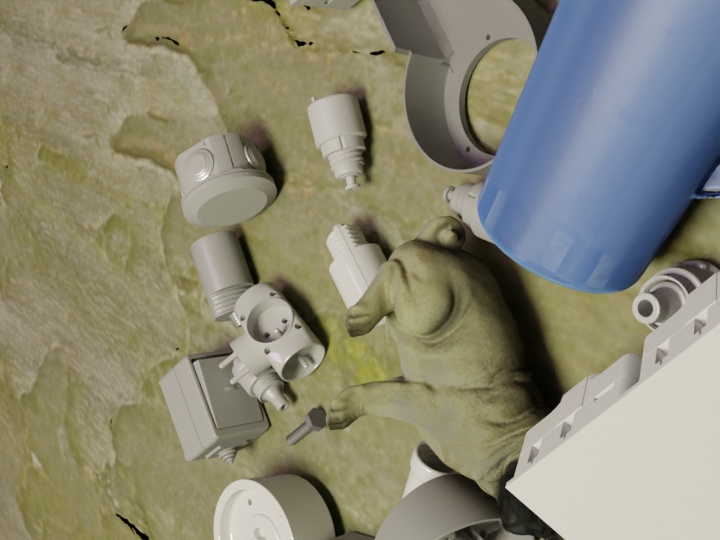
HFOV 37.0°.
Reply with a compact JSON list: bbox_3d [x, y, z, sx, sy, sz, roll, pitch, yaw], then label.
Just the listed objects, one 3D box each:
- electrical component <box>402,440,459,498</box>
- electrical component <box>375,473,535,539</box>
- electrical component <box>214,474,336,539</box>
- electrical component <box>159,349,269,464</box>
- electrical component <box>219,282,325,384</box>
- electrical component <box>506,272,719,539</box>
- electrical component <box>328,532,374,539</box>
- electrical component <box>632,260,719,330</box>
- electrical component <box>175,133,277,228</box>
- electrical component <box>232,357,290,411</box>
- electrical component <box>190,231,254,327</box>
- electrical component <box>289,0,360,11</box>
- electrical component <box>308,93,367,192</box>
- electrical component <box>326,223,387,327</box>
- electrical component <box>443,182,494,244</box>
[{"bbox_3d":[0.053,0.153,0.781,0.040,0.040,0.046,39,126,37],"label":"electrical component"},{"bbox_3d":[0.061,0.190,0.736,0.064,0.099,0.099,43,123,42],"label":"electrical component"},{"bbox_3d":[-0.066,0.222,0.895,0.108,0.060,0.108,5,97,46],"label":"electrical component"},{"bbox_3d":[-0.125,0.122,0.947,0.061,0.062,0.096,-41,65,41],"label":"electrical component"},{"bbox_3d":[-0.081,0.062,0.892,0.079,0.044,0.077,-39,58,-2],"label":"electrical component"},{"bbox_3d":[0.184,0.085,0.576,0.105,0.060,0.186,41,121,-5],"label":"electrical component"},{"bbox_3d":[0.005,0.247,0.833,0.077,0.047,0.065,2,95,46],"label":"electrical component"},{"bbox_3d":[0.180,0.019,0.617,0.048,0.062,0.048,5,97,46],"label":"electrical component"},{"bbox_3d":[-0.114,-0.074,0.907,0.080,0.080,0.051,-40,60,41],"label":"electrical component"},{"bbox_3d":[-0.082,0.096,0.920,0.061,0.035,0.035,46,125,31],"label":"electrical component"},{"bbox_3d":[-0.116,0.012,0.941,0.043,0.043,0.081,-36,68,42],"label":"electrical component"},{"bbox_3d":[-0.020,-0.281,0.800,0.089,0.062,0.150,-25,76,45],"label":"electrical component"},{"bbox_3d":[-0.014,-0.099,0.827,0.040,0.040,0.078,-23,77,45],"label":"electrical component"},{"bbox_3d":[0.000,0.000,0.818,0.043,0.043,0.081,-45,62,39],"label":"electrical component"},{"bbox_3d":[0.088,-0.040,0.725,0.078,0.040,0.040,26,112,42],"label":"electrical component"}]
